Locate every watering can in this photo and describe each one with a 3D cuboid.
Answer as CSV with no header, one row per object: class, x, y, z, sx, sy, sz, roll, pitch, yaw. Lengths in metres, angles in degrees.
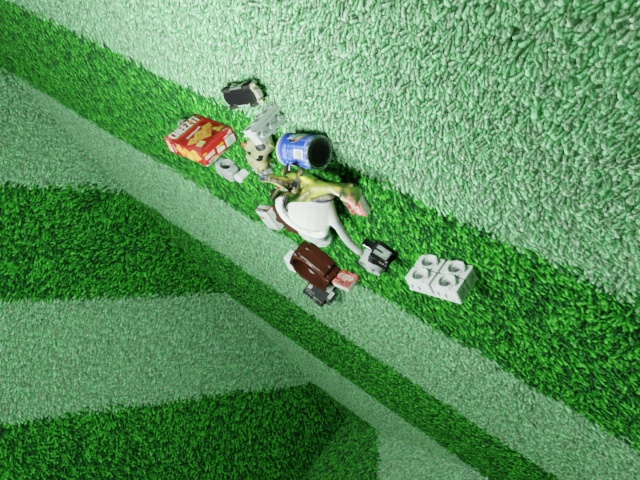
watering can,0.005,-0.087,1.723,0.349,0.106,0.219,24,134,16

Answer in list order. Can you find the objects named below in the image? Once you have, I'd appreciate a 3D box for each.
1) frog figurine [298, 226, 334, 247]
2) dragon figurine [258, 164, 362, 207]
frog figurine,-0.015,-0.021,1.890,0.137,0.125,0.155,16,138,10
dragon figurine,-0.013,-0.159,1.556,0.414,0.243,0.121,29,112,60
